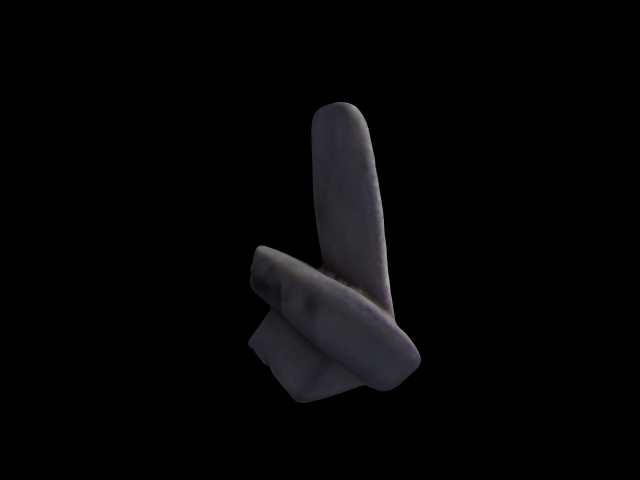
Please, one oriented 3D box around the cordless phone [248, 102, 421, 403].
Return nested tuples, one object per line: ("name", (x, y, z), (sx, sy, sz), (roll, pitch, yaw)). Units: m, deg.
("cordless phone", (0.004, 0.001, 0.400), (0.094, 0.185, 0.147), (-5, 11, -28))
